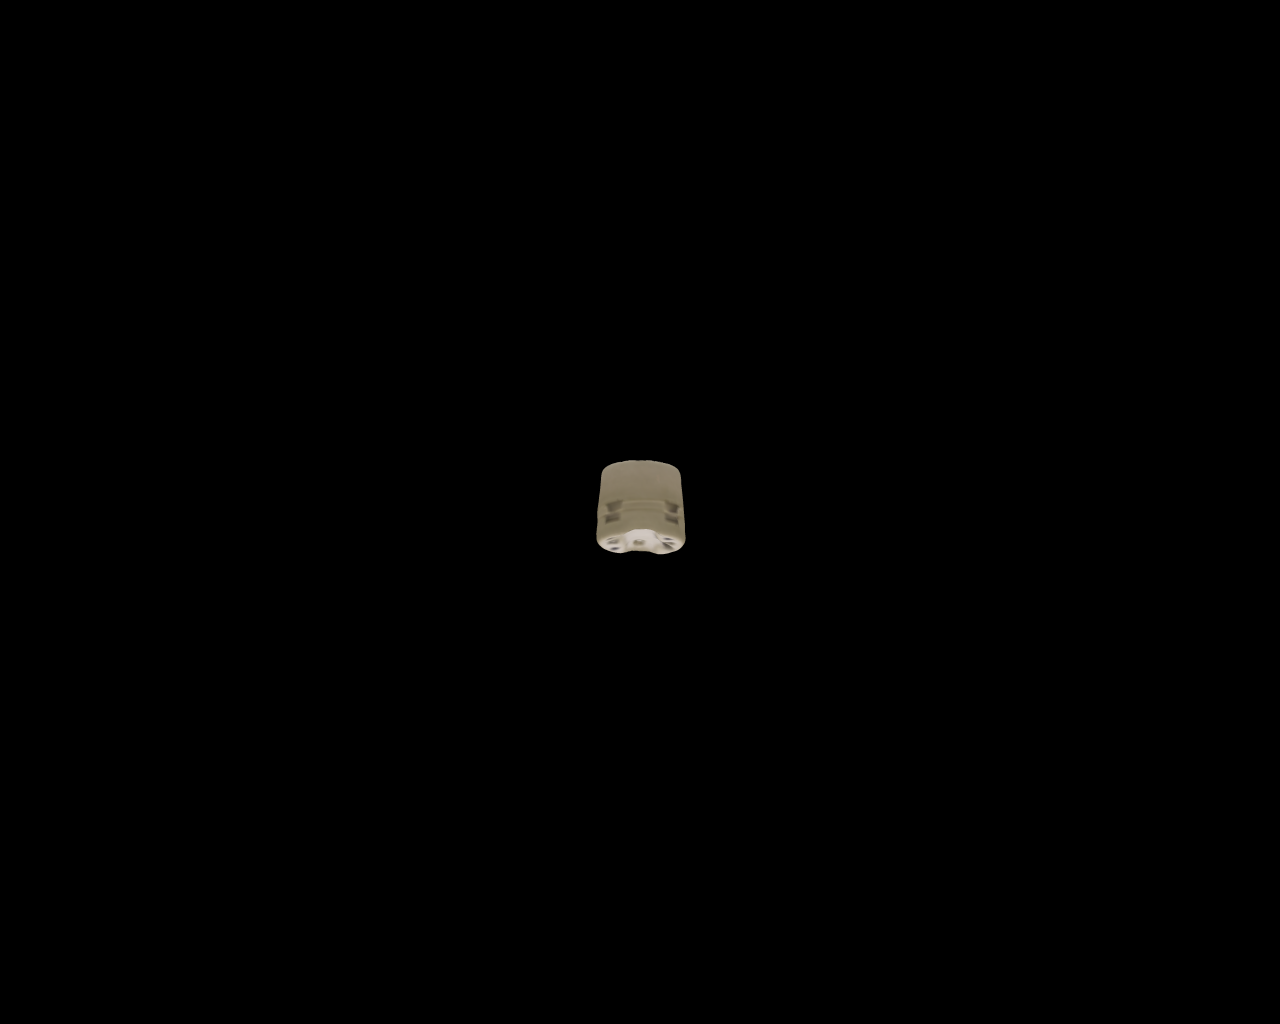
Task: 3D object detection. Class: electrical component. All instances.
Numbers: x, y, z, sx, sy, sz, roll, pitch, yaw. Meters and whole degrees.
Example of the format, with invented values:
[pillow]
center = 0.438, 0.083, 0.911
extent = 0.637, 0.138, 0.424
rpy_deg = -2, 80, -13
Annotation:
[electrical component]
center = 0.001, -0.003, 0.650
extent = 0.055, 0.047, 0.055
rpy_deg = 0, -16, 0
